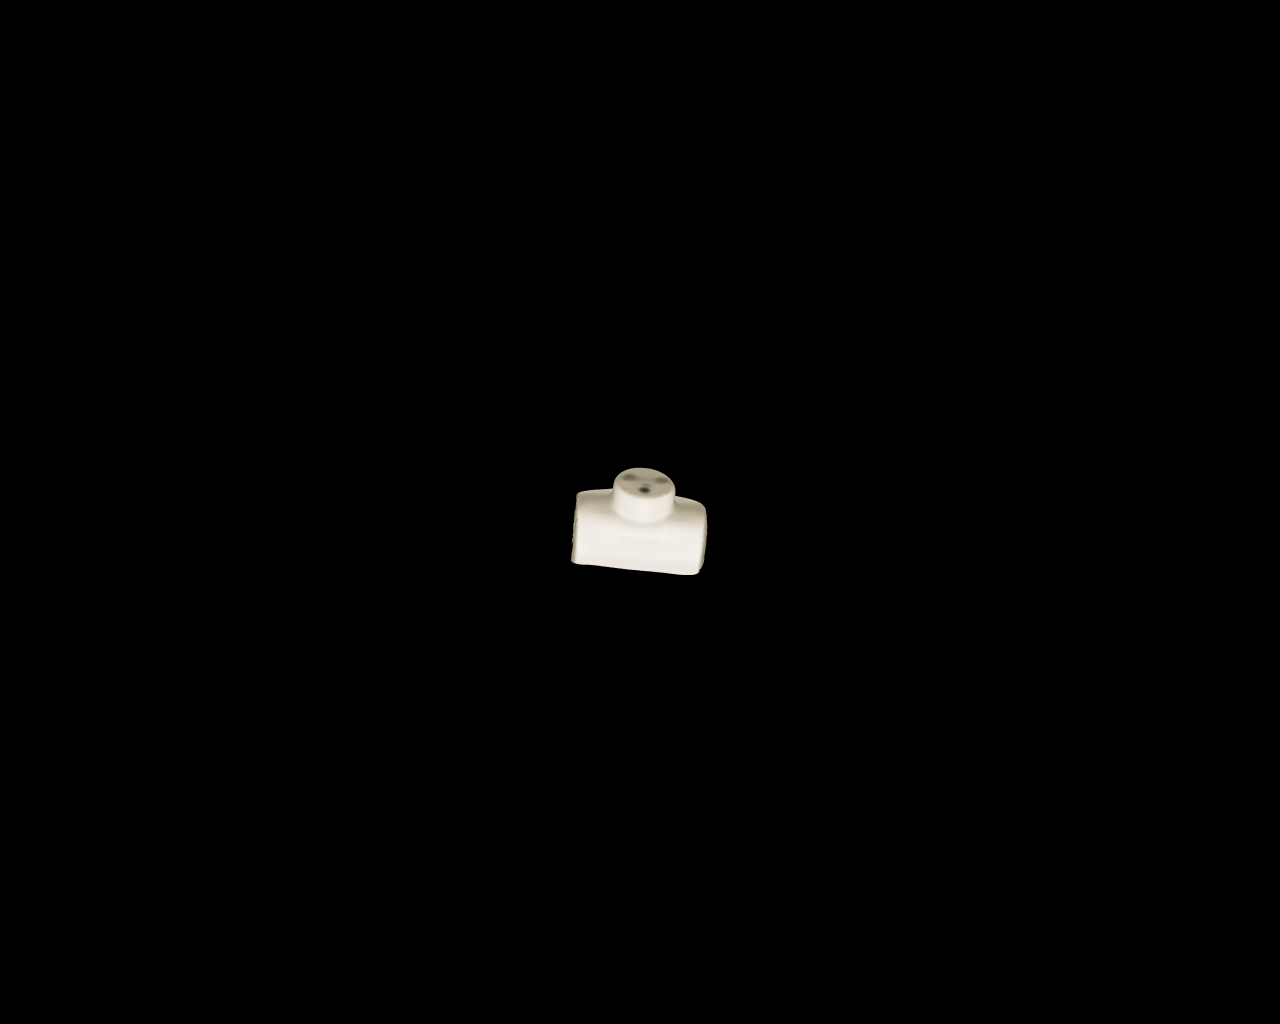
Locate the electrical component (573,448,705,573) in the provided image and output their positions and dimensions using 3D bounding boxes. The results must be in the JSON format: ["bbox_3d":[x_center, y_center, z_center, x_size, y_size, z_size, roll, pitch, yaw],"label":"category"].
[{"bbox_3d":[0.001,-0.003,0.650,0.077,0.079,0.043,5,31,-3],"label":"electrical component"}]
